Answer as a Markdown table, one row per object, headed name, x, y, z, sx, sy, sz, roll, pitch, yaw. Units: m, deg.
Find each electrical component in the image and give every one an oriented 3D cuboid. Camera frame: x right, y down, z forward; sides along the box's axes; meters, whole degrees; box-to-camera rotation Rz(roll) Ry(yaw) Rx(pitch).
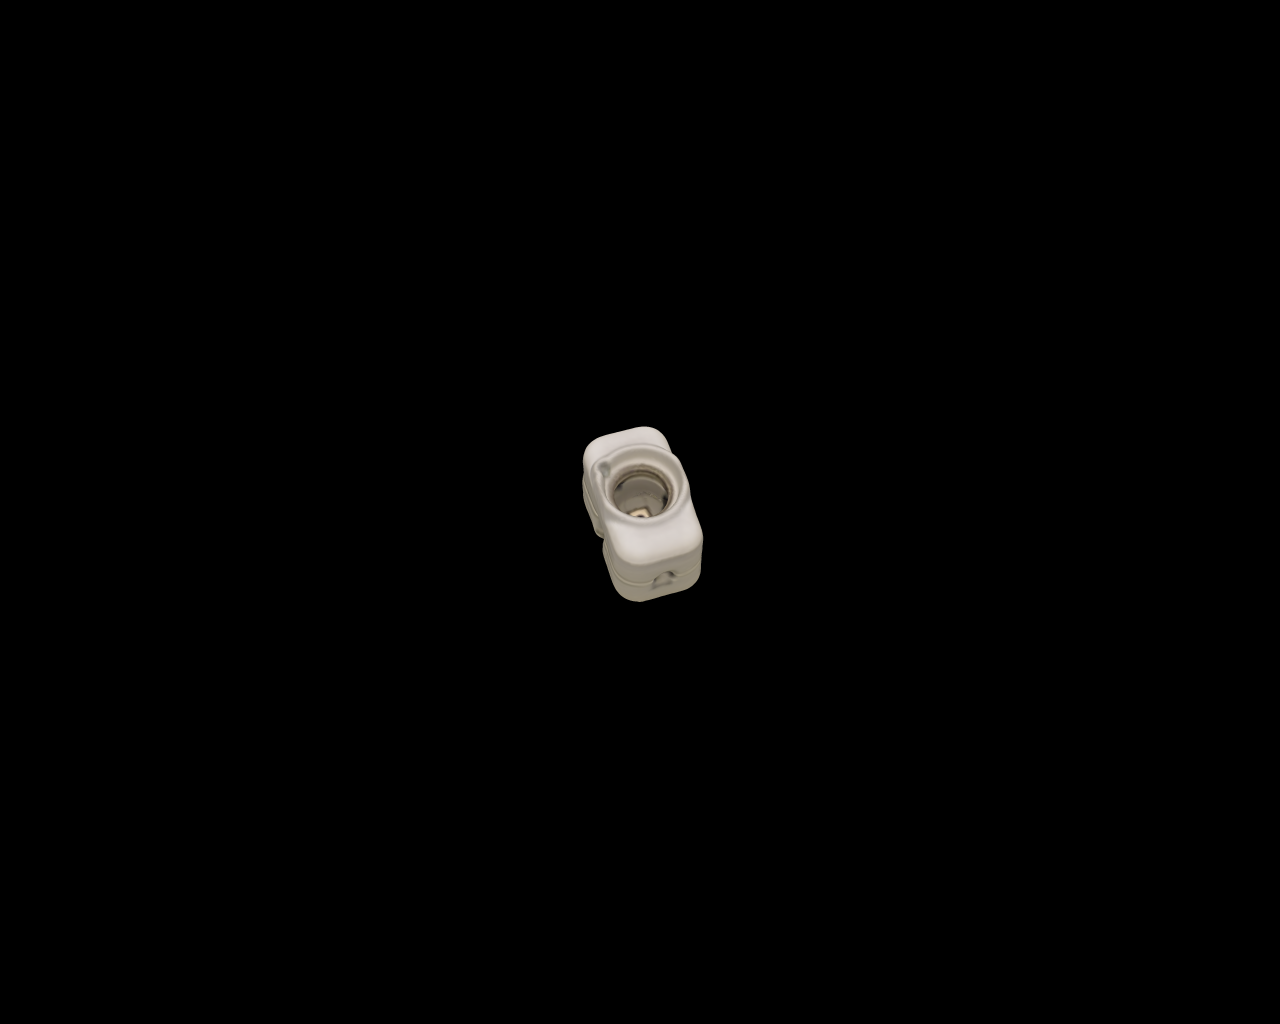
| name | x | y | z | sx | sy | sz | roll | pitch | yaw |
| --- | --- | --- | --- | --- | --- | --- | --- | --- | --- |
| electrical component | 0.001 | -0.003 | 0.650 | 0.054 | 0.095 | 0.059 | -15 | -32 | -9 |
